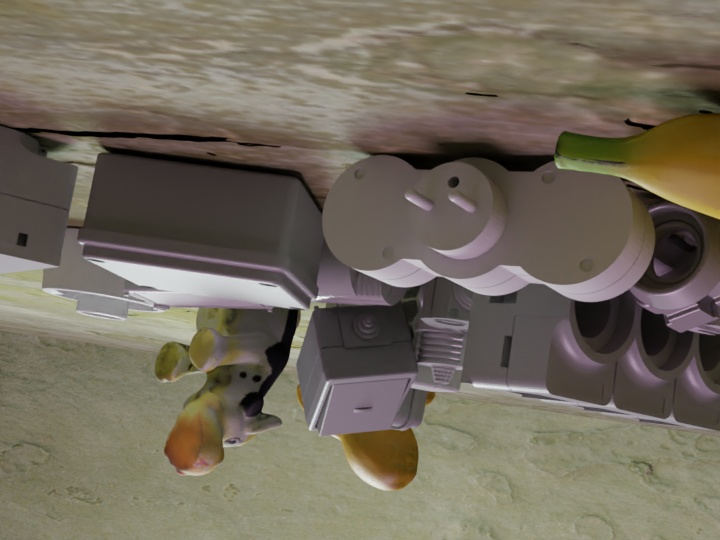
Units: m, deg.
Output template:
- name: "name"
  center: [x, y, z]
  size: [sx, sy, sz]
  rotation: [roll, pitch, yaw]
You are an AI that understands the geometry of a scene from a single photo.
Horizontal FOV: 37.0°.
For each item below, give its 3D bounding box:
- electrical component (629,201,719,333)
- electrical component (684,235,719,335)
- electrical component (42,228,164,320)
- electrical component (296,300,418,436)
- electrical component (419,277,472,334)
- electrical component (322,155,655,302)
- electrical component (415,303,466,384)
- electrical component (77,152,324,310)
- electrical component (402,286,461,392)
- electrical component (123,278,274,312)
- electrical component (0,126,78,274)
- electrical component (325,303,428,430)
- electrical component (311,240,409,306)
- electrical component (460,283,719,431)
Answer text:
- name: "electrical component"
  center: [0.145, -0.002, 0.472]
  size: [0.066, 0.048, 0.055]
  rotation: [-26, 150, 32]
- name: "electrical component"
  center: [0.174, 0.006, 0.514]
  size: [0.040, 0.046, 0.040]
  rotation: [9, 171, 1]
- name: "electrical component"
  center: [-0.204, 0.008, 0.869]
  size: [0.108, 0.060, 0.108]
  rotation: [9, 171, 1]
- name: "electrical component"
  center: [-0.002, 0.064, 0.705]
  size: [0.062, 0.061, 0.096]
  rotation: [-3, 149, -15]
- name: "electrical component"
  center: [0.074, 0.010, 0.630]
  size: [0.080, 0.051, 0.080]
  rotation: [9, 172, 1]
- name: "electrical component"
  center: [0.044, -0.022, 0.443]
  size: [0.138, 0.052, 0.074]
  rotation: [4, 170, 29]
- name: "electrical component"
  center: [0.058, 0.032, 0.689]
  size: [0.043, 0.081, 0.043]
  rotation: [9, 171, 1]
- name: "electrical component"
  center: [-0.080, -0.019, 0.580]
  size: [0.109, 0.056, 0.108]
  rotation: [8, 171, 7]
- name: "electrical component"
  center: [0.067, 0.045, 0.757]
  size: [0.076, 0.083, 0.047]
  rotation: [12, 171, -18]
- name: "electrical component"
  center: [-0.091, -0.009, 0.670]
  size: [0.096, 0.061, 0.061]
  rotation: [1, 169, 9]
- name: "electrical component"
  center: [-0.224, -0.038, 0.584]
  size: [0.089, 0.061, 0.150]
  rotation: [15, 170, -33]
- name: "electrical component"
  center: [0.013, 0.061, 0.823]
  size: [0.057, 0.113, 0.078]
  rotation: [20, 166, -39]
- name: "electrical component"
  center: [0.000, 0.000, 0.664]
  size: [0.081, 0.043, 0.043]
  rotation: [2, 169, 39]
- name: "electrical component"
  center: [0.131, 0.027, 0.548]
  size: [0.150, 0.089, 0.062]
  rotation: [16, 169, -39]
